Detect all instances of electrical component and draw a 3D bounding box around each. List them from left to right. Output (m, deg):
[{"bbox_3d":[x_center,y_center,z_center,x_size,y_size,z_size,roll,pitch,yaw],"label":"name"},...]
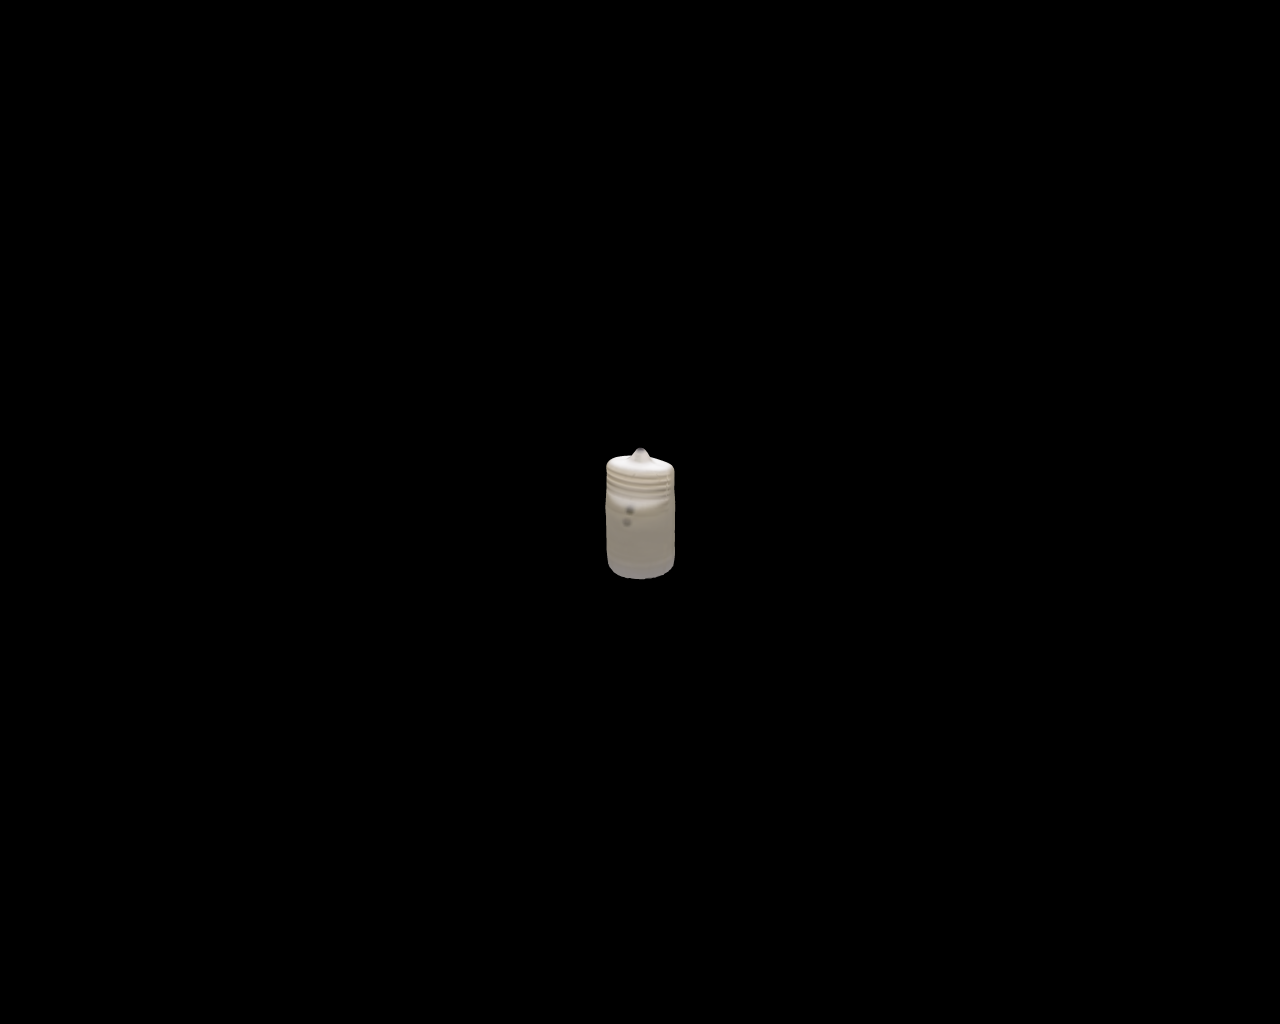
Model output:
[{"bbox_3d":[0.001,-0.003,0.650,0.043,0.080,0.043,0,25,0],"label":"electrical component"}]
